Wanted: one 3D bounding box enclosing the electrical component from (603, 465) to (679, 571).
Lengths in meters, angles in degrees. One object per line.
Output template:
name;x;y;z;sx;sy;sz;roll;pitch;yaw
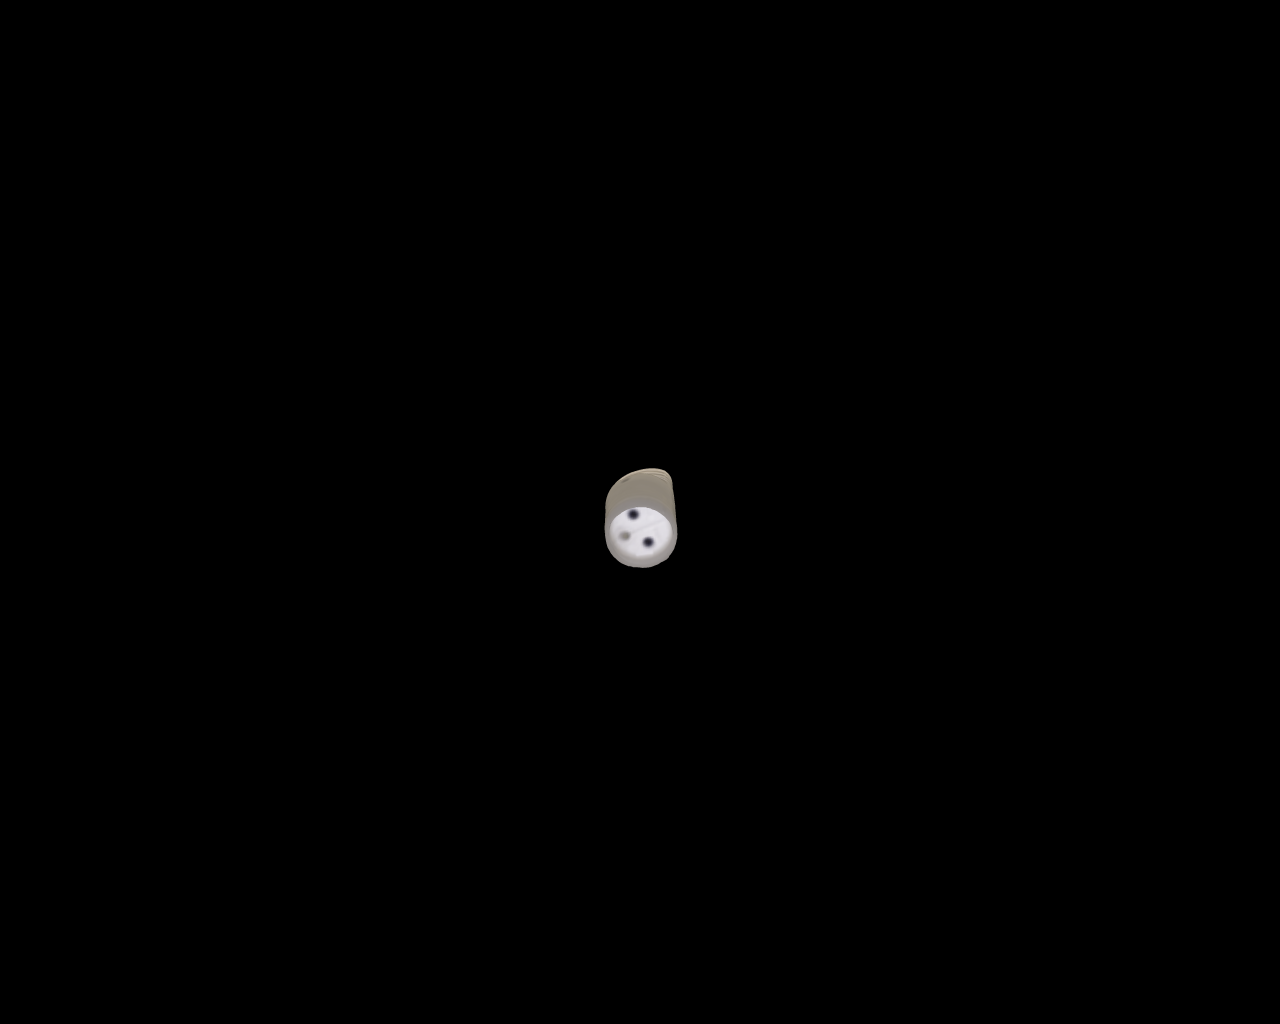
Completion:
electrical component;0.001;-0.003;0.650;0.043;0.043;0.081;0;25;0
